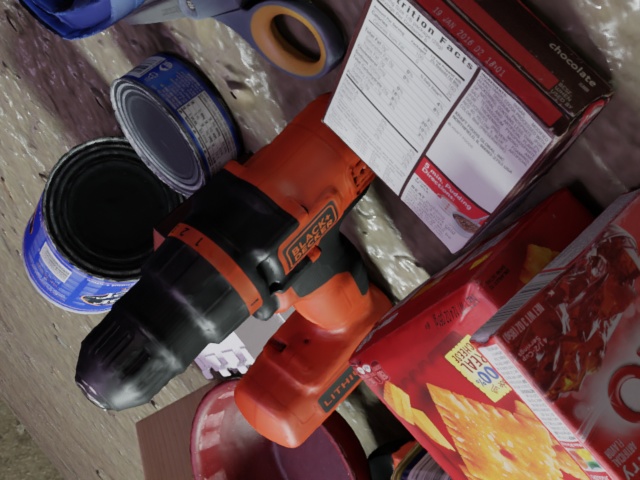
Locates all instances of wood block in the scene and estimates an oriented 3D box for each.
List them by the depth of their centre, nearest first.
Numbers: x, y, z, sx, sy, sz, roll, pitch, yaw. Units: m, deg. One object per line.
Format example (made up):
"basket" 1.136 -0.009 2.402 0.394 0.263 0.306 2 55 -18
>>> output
"wood block" -0.082 0.232 0.894 0.090 0.091 0.206 57 -174 -42

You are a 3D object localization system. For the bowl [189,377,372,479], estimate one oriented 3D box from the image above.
"bowl" -0.018 0.165 0.758 0.162 0.055 0.162 15 114 37

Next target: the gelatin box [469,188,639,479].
"gelatin box" 0.111 0.034 0.381 0.073 0.089 0.030 49 166 -1

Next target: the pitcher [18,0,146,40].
"pitcher" -0.164 -0.177 0.512 0.144 0.149 0.243 9 176 -25

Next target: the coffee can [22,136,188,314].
"coffee can" -0.159 -0.007 0.779 0.103 0.102 0.140 51 156 -3

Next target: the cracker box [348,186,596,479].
"cracker box" 0.123 0.098 0.477 0.214 0.072 0.164 48 156 2

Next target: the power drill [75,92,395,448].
"power drill" -0.026 0.038 0.537 0.057 0.184 0.187 38 163 26

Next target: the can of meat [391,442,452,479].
"can of meat" 0.103 0.167 0.636 0.102 0.057 0.084 55 154 -13

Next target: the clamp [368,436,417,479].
"clamp" 0.074 0.213 0.762 0.165 0.036 0.210 51 157 31

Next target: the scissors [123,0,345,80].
"scissors" -0.048 -0.108 0.542 0.096 0.016 0.202 53 156 -8

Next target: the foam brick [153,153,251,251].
"foam brick" -0.053 -0.002 0.633 0.053 0.078 0.051 41 155 14

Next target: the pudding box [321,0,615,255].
"pudding box" 0.052 -0.053 0.422 0.090 0.039 0.114 47 154 9

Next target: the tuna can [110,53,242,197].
"tuna can" -0.087 -0.069 0.645 0.086 0.033 0.086 39 155 23
